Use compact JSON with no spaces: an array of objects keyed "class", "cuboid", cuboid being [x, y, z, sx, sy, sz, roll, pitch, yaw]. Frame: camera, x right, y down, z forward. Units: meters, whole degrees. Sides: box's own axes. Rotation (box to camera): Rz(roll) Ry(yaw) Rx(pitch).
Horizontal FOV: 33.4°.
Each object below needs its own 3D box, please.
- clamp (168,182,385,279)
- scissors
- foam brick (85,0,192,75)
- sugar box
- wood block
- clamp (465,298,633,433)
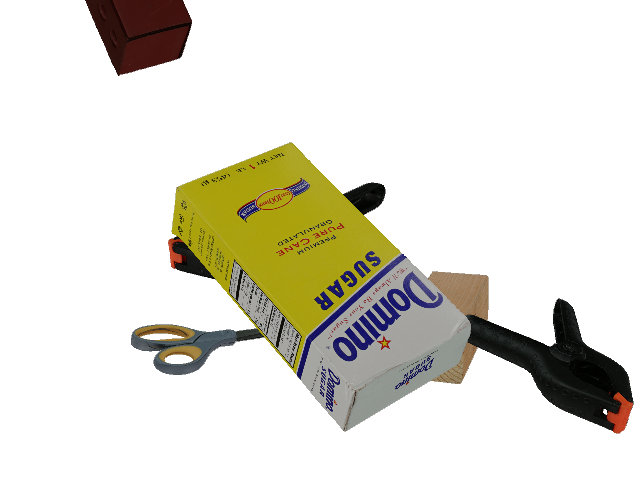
[{"class":"clamp","cuboid":[-0.025,-0.002,0.933,0.210,0.036,0.164,-2,31,0]},{"class":"scissors","cuboid":[-0.107,0.118,1.182,0.201,0.016,0.096,3,26,-18]},{"class":"foam brick","cuboid":[-0.133,-0.169,0.763,0.051,0.078,0.053,-20,-14,-22]},{"class":"sugar box","cuboid":[-0.002,0.021,0.635,0.093,0.048,0.176,-26,55,-32]},{"class":"wood block","cuboid":[0.184,0.122,1.556,0.091,0.090,0.205,4,19,17]},{"class":"clamp","cuboid":[0.215,0.102,0.927,0.120,0.039,0.172,-18,39,-29]}]
